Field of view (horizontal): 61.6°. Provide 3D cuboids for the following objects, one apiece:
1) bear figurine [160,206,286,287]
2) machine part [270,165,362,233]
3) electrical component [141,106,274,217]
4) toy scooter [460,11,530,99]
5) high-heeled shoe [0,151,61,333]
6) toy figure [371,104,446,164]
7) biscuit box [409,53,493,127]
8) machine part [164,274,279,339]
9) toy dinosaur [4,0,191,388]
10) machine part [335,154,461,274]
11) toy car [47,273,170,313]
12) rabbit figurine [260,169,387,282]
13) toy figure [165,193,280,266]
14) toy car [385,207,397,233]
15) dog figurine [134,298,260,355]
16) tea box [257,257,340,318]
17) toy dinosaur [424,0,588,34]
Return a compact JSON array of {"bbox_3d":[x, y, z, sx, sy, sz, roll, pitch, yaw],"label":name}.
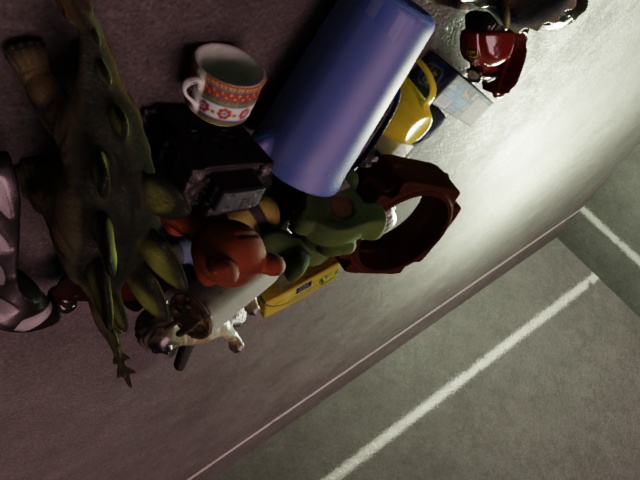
[{"bbox_3d":[-0.144,-0.002,0.633,0.120,0.196,0.132,-11,146,-53],"label":"bear figurine"},{"bbox_3d":[-0.012,-0.074,0.880,0.179,0.056,0.179,-33,158,-15],"label":"machine part"},{"bbox_3d":[-0.121,-0.086,0.588,0.115,0.134,0.058,-17,150,-45],"label":"electrical component"},{"bbox_3d":[0.274,-0.286,0.843,0.184,0.075,0.135,-22,126,-44],"label":"toy scooter"},{"bbox_3d":[-0.308,0.009,0.552,0.145,0.086,0.248,-38,154,-5],"label":"high-heeled shoe"},{"bbox_3d":[0.148,-0.172,0.930,0.154,0.064,0.058,-42,-167,18],"label":"toy figure"},{"bbox_3d":[0.221,-0.246,0.894,0.059,0.063,0.202,-48,155,23],"label":"biscuit box"},{"bbox_3d":[-0.137,0.071,0.798,0.243,0.079,0.079,-41,167,-49],"label":"machine part"},{"bbox_3d":[-0.208,-0.014,0.512,0.105,0.199,0.470,-21,150,-29],"label":"toy dinosaur"},{"bbox_3d":[0.121,-0.034,0.899,0.201,0.087,0.201,5,129,-37],"label":"machine part"},{"bbox_3d":[-0.276,0.055,0.727,0.089,0.053,0.202,-37,163,13],"label":"toy car"},{"bbox_3d":[-0.002,-0.002,0.789,0.159,0.121,0.170,-35,168,-29],"label":"rabbit figurine"},{"bbox_3d":[-0.138,-0.012,0.776,0.180,0.082,0.089,-21,151,-31],"label":"toy figure"},{"bbox_3d":[0.098,-0.059,1.014,0.109,0.103,0.161,-36,159,-8],"label":"toy car"},{"bbox_3d":[-0.192,0.094,0.840,0.121,0.172,0.190,0,166,23],"label":"dog figurine"},{"bbox_3d":[-0.058,0.060,1.010,0.170,0.098,0.068,-25,154,-25],"label":"tea box"},{"bbox_3d":[0.264,-0.316,0.660,0.405,0.192,0.131,-9,146,-48],"label":"toy dinosaur"}]
